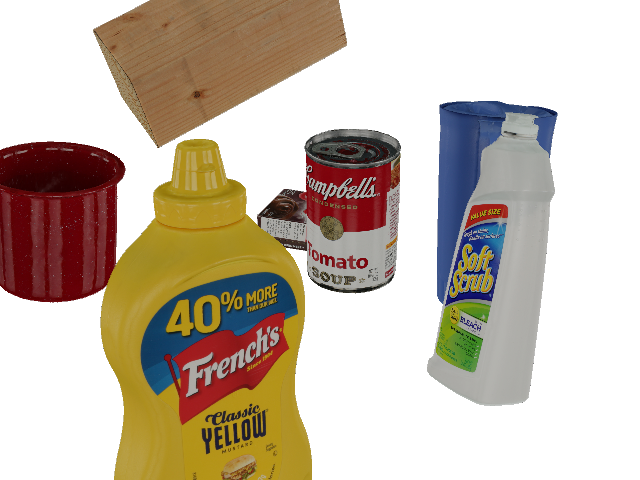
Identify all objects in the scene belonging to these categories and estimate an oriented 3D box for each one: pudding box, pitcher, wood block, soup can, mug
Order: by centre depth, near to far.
[{"bbox_3d":[-0.187,-0.010,0.704,0.117,0.081,0.093,-10,30,-30],"label":"mug"},{"bbox_3d":[0.022,-0.022,0.772,0.068,0.102,0.068,0,27,0],"label":"soup can"},{"bbox_3d":[-0.089,-0.187,0.987,0.206,0.090,0.091,-30,-37,-11],"label":"wood block"},{"bbox_3d":[0.195,-0.037,1.236,0.149,0.243,0.145,-7,17,-32],"label":"pitcher"},{"bbox_3d":[-0.015,-0.023,1.238,0.090,0.039,0.113,8,23,13],"label":"pudding box"}]

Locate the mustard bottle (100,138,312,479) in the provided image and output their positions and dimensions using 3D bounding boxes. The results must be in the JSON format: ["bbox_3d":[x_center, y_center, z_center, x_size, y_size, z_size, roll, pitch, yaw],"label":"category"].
[{"bbox_3d":[-0.052,0.048,0.494,0.096,0.192,0.058,-12,21,-29],"label":"mustard bottle"}]

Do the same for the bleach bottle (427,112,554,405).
[{"bbox_3d":[0.155,0.012,0.943,0.068,0.251,0.103,-1,14,-27],"label":"bleach bottle"}]
